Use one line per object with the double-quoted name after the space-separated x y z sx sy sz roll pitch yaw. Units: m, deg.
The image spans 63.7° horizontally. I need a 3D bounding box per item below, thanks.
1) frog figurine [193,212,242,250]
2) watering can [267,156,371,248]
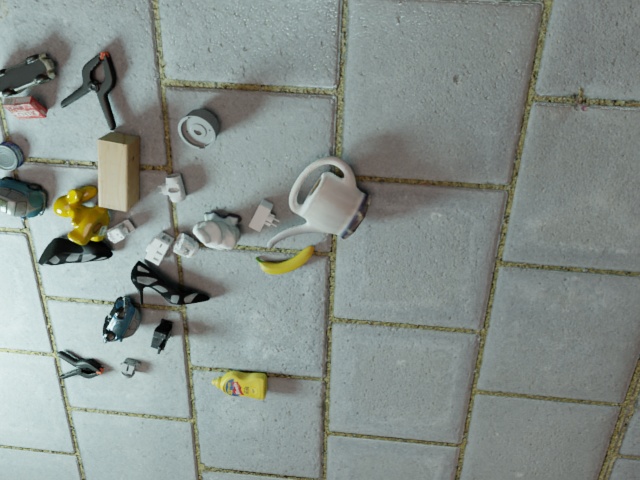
-0.310 -0.012 1.522 0.137 0.163 0.120 25 117 -6 "frog figurine"
0.005 -0.075 1.491 0.224 0.106 0.342 29 113 -7 "watering can"
